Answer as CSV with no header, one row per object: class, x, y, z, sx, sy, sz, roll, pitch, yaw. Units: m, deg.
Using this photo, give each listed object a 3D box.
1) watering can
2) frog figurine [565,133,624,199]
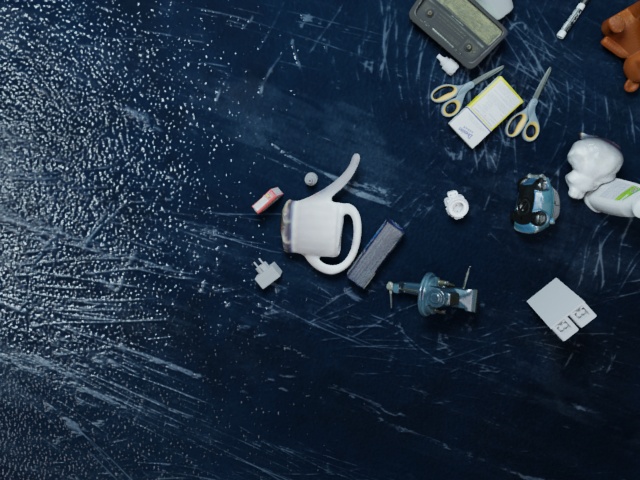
watering can,0.004,-0.071,1.411,0.224,0.105,0.343,4,107,4
frog figurine,0.697,-0.184,1.336,0.136,0.124,0.159,29,92,-22
